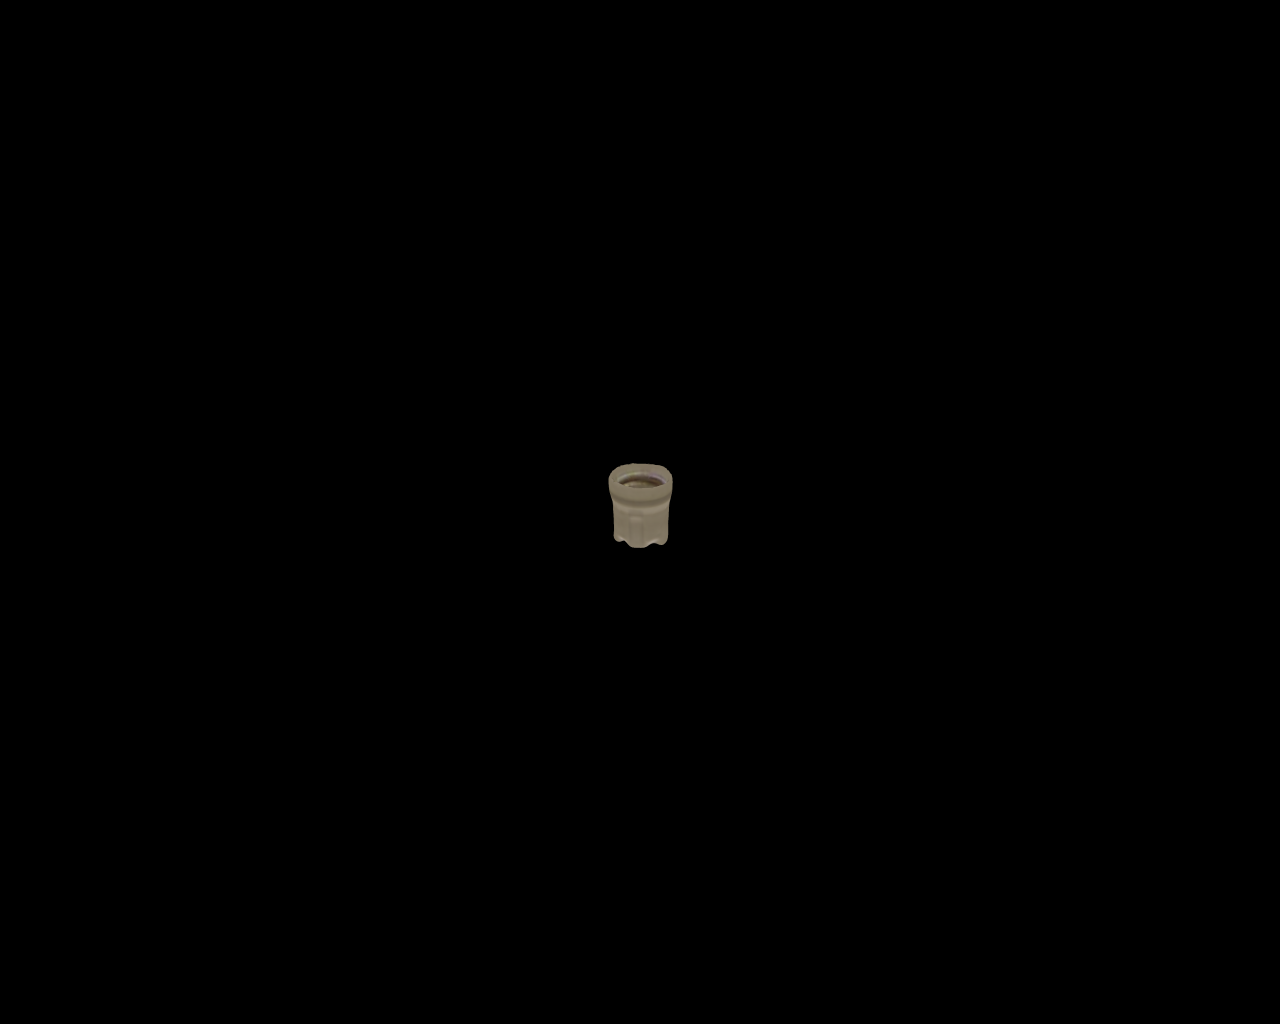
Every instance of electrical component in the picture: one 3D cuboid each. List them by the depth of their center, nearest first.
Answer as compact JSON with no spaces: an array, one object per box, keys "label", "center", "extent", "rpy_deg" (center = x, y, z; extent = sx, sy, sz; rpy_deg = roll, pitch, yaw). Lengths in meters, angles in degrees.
[{"label":"electrical component","center":[0.001,-0.003,0.650],"extent":[0.040,0.046,0.040],"rpy_deg":[0,28,0]}]
